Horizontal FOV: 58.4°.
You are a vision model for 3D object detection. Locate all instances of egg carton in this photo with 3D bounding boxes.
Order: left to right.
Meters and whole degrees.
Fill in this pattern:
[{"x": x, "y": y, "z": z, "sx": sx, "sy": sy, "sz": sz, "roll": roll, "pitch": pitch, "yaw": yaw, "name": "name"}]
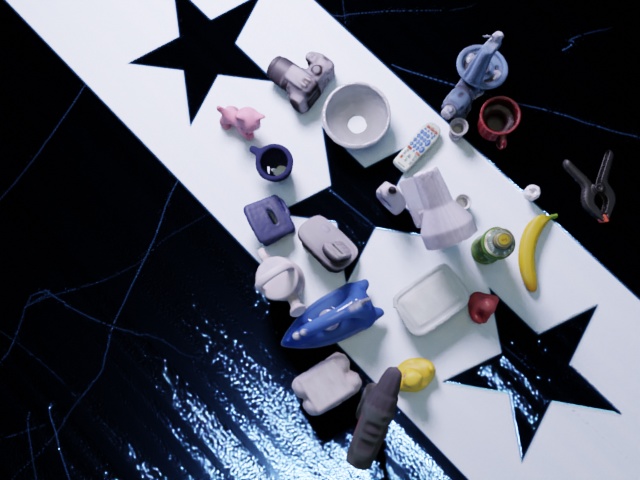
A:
[{"x": 0.017, "y": 0.338, "z": 1.337, "sx": 0.150, "sy": 0.069, "sz": 0.107, "roll": -34, "pitch": 82, "yaw": 1, "name": "egg carton"}]

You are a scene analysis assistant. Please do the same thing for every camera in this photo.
[{"x": -0.054, "y": -0.411, "z": 1.412, "sx": 0.136, "sy": 0.101, "sz": 0.143, "roll": 36, "pitch": 88, "yaw": 8, "name": "camera"}]

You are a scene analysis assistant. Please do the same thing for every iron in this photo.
[{"x": 0.015, "y": 0.188, "z": 1.318, "sx": 0.258, "sy": 0.141, "sz": 0.118, "roll": -28, "pitch": 82, "yaw": 2, "name": "iron"}]

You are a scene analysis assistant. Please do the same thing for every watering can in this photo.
[{"x": -0.090, "y": 0.093, "z": 1.312, "sx": 0.172, "sy": 0.194, "sz": 0.101, "roll": 34, "pitch": 88, "yaw": 8, "name": "watering can"}]

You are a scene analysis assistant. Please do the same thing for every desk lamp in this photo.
[{"x": 0.257, "y": -0.074, "z": 1.288, "sx": 0.118, "sy": 0.213, "sz": 0.203, "roll": -23, "pitch": 82, "yaw": 3, "name": "desk lamp"}]

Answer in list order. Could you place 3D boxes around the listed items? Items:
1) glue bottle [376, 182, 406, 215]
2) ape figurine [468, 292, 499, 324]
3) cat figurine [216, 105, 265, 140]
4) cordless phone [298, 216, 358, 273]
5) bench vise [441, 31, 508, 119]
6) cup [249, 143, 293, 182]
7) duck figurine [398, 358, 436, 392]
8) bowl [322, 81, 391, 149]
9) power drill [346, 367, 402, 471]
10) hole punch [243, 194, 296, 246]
[{"x": 0.164, "y": -0.104, "z": 1.320, "sx": 0.078, "sy": 0.173, "sz": 0.037, "roll": 42, "pitch": 89, "yaw": 9, "name": "glue bottle"}, {"x": 0.378, "y": 0.152, "z": 1.313, "sx": 0.078, "sy": 0.092, "sz": 0.076, "roll": -30, "pitch": 82, "yaw": 2, "name": "ape figurine"}, {"x": -0.195, "y": -0.299, "z": 1.404, "sx": 0.127, "sy": 0.118, "sz": 0.067, "roll": 24, "pitch": 86, "yaw": 8, "name": "cat figurine"}, {"x": 0.012, "y": 0.005, "z": 1.317, "sx": 0.147, "sy": 0.185, "sz": 0.094, "roll": 41, "pitch": 89, "yaw": 9, "name": "cordless phone"}, {"x": 0.362, "y": -0.369, "z": 1.308, "sx": 0.121, "sy": 0.220, "sz": 0.207, "roll": 19, "pitch": 86, "yaw": 8, "name": "bench vise"}, {"x": -0.116, "y": -0.186, "z": 1.396, "sx": 0.117, "sy": 0.095, "sz": 0.092, "roll": 32, "pitch": 88, "yaw": 8, "name": "cup"}, {"x": 0.216, "y": 0.313, "z": 1.313, "sx": 0.104, "sy": 0.086, "sz": 0.077, "roll": -23, "pitch": 82, "yaw": 3, "name": "duck figurine"}, {"x": 0.090, "y": -0.296, "z": 1.399, "sx": 0.167, "sy": 0.075, "sz": 0.167, "roll": -1, "pitch": 84, "yaw": 5, "name": "bowl"}, {"x": 0.122, "y": 0.376, "z": 1.253, "sx": 0.075, "sy": 0.208, "sz": 0.230, "roll": 20, "pitch": 86, "yaw": 8, "name": "power drill"}, {"x": -0.121, "y": -0.052, "z": 1.383, "sx": 0.101, "sy": 0.091, "sz": 0.108, "roll": -28, "pitch": 82, "yaw": 2, "name": "hole punch"}]
